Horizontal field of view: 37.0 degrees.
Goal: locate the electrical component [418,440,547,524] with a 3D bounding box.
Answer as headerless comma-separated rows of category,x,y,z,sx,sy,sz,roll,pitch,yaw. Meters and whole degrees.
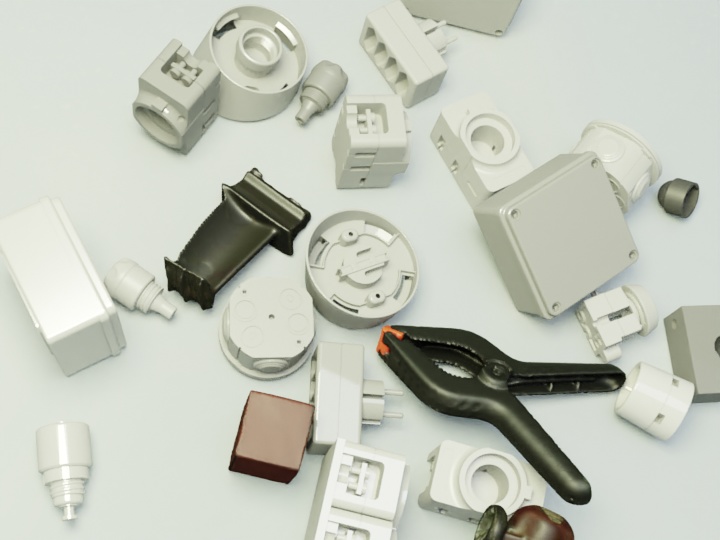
electrical component,0.099,0.174,0.860,0.089,0.055,0.050,17,68,-3

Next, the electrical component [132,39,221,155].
electrical component,-0.156,-0.142,0.914,0.050,0.089,0.055,33,68,3

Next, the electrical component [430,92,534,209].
electrical component,0.109,-0.107,0.966,0.050,0.055,0.089,-25,76,-17

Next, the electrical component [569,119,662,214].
electrical component,0.226,-0.093,0.969,0.080,0.080,0.051,38,74,5

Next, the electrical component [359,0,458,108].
electrical component,0.055,-0.208,0.998,0.076,0.047,0.083,-30,77,-19

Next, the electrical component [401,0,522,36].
electrical component,0.098,-0.274,1.014,0.113,0.078,0.057,12,65,-5

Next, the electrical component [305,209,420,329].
electrical component,0.000,0.000,0.902,0.099,0.064,0.099,3,69,-9

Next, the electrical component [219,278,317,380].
electrical component,-0.074,0.046,0.879,0.080,0.051,0.080,3,69,-9

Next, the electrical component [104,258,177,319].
electrical component,-0.178,0.019,0.881,0.061,0.035,0.035,34,68,1

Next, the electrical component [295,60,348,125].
electrical component,-0.038,-0.157,0.970,0.035,0.035,0.061,31,70,3

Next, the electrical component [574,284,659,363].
electrical component,0.225,0.041,0.937,0.055,0.048,0.066,-21,74,-9

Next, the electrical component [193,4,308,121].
electrical component,-0.098,-0.186,0.964,0.099,0.064,0.099,7,68,-19

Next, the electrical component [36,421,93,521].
electrical component,-0.225,0.151,0.820,0.040,0.040,0.078,-6,71,-12

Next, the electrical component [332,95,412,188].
electrical component,0.011,-0.110,0.931,0.056,0.089,0.050,-2,70,-11

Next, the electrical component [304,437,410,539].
electrical component,-0.009,0.213,0.808,0.062,0.089,0.150,15,68,-4

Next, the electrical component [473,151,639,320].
electrical component,0.170,-0.031,0.927,0.109,0.056,0.108,-32,107,-19

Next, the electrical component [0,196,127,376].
electrical component,-0.232,0.014,0.833,0.056,0.108,0.108,-26,76,-15

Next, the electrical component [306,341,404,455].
electrical component,-0.001,0.106,0.872,0.076,0.047,0.083,5,69,-8

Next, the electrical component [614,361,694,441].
electrical component,0.248,0.110,0.911,0.047,0.055,0.055,27,68,5
